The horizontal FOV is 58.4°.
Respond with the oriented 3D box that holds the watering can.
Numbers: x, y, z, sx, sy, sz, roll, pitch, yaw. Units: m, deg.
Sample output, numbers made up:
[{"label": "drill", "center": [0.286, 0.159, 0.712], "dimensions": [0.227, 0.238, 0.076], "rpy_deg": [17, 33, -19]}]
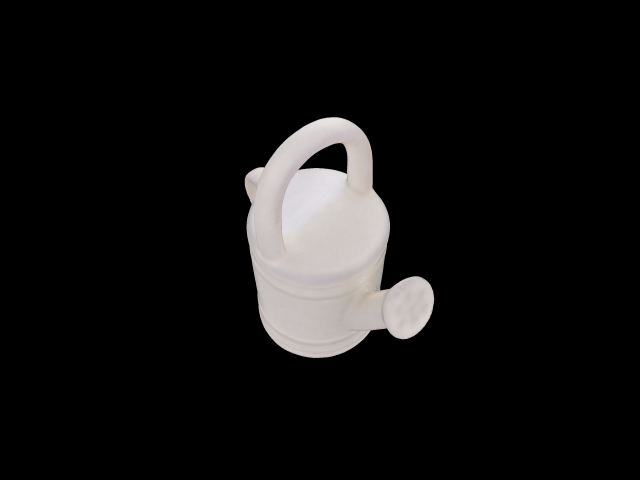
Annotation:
[{"label": "watering can", "center": [0.005, 0.000, 0.401], "dimensions": [0.172, 0.194, 0.101], "rpy_deg": [23, 57, 16]}]
